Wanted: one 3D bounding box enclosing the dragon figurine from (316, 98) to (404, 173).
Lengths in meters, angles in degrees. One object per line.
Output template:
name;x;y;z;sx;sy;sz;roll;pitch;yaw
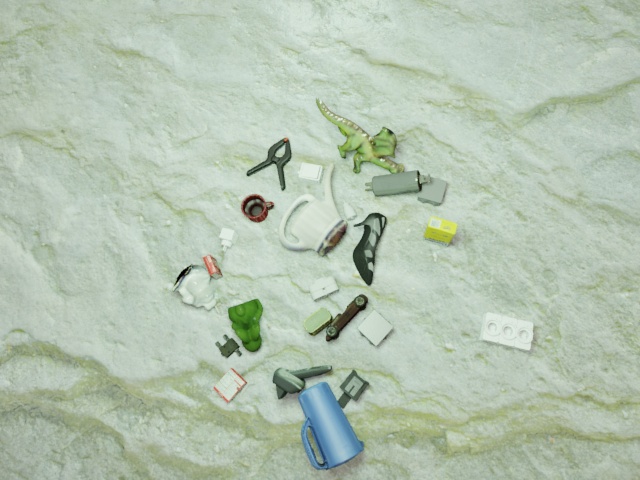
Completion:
dragon figurine;0.171;-0.363;1.834;0.242;0.404;0.124;-3;50;45

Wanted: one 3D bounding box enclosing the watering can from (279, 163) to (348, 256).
watering can;0.006;-0.093;1.846;0.226;0.103;0.348;38;86;14

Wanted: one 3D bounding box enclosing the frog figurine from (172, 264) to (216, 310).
frog figurine;-0.429;0.169;1.823;0.158;0.122;0.139;40;68;-21
